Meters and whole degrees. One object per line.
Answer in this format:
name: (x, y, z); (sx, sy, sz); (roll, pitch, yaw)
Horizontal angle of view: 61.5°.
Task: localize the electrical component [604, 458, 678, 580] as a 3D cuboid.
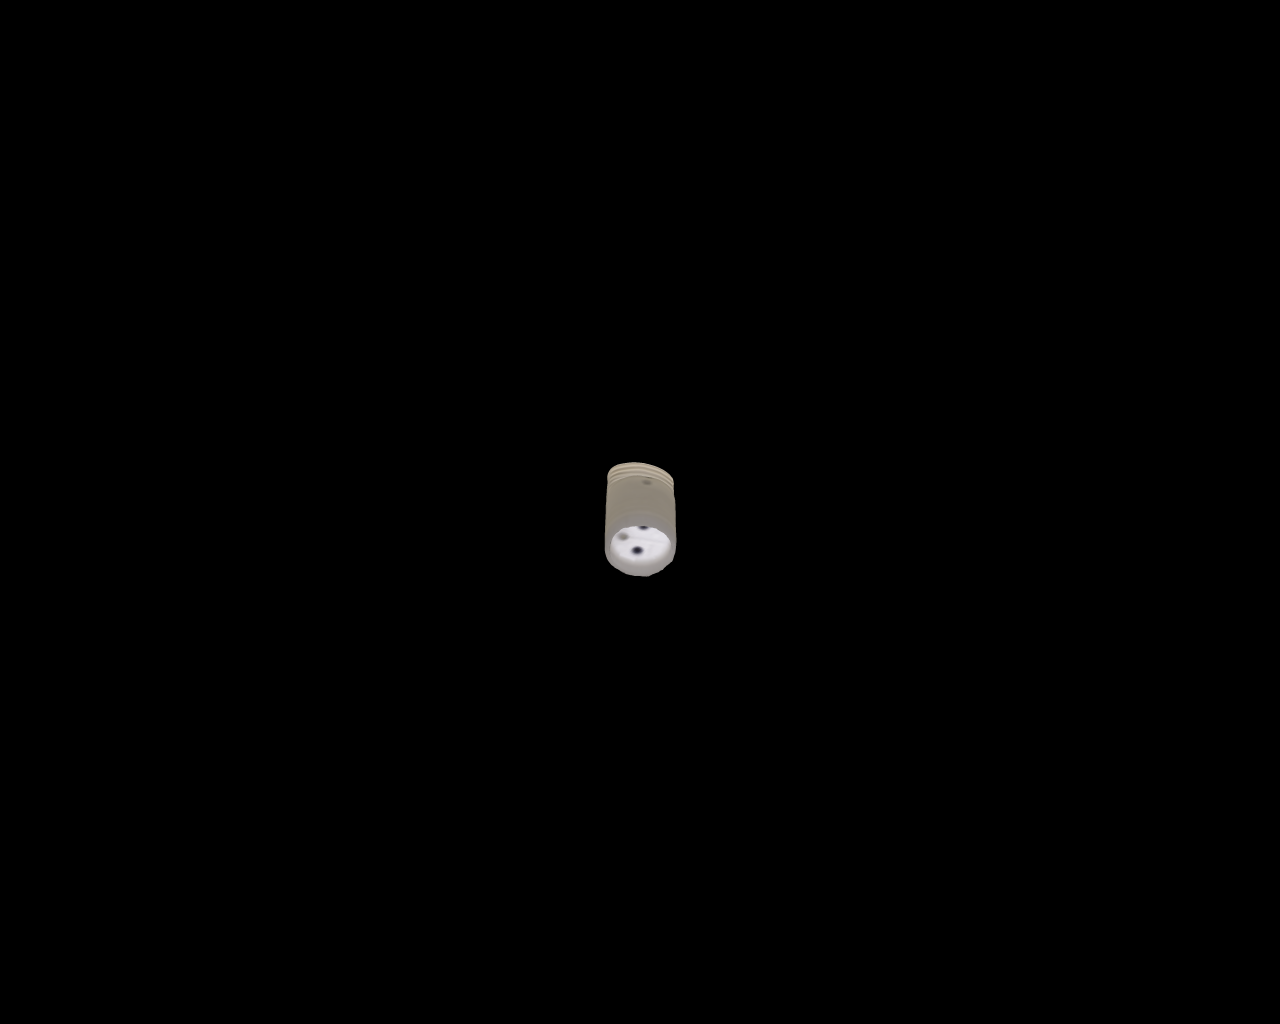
electrical component: (0.001, -0.003, 0.650); (0.043, 0.043, 0.081); (0, 40, 0)
